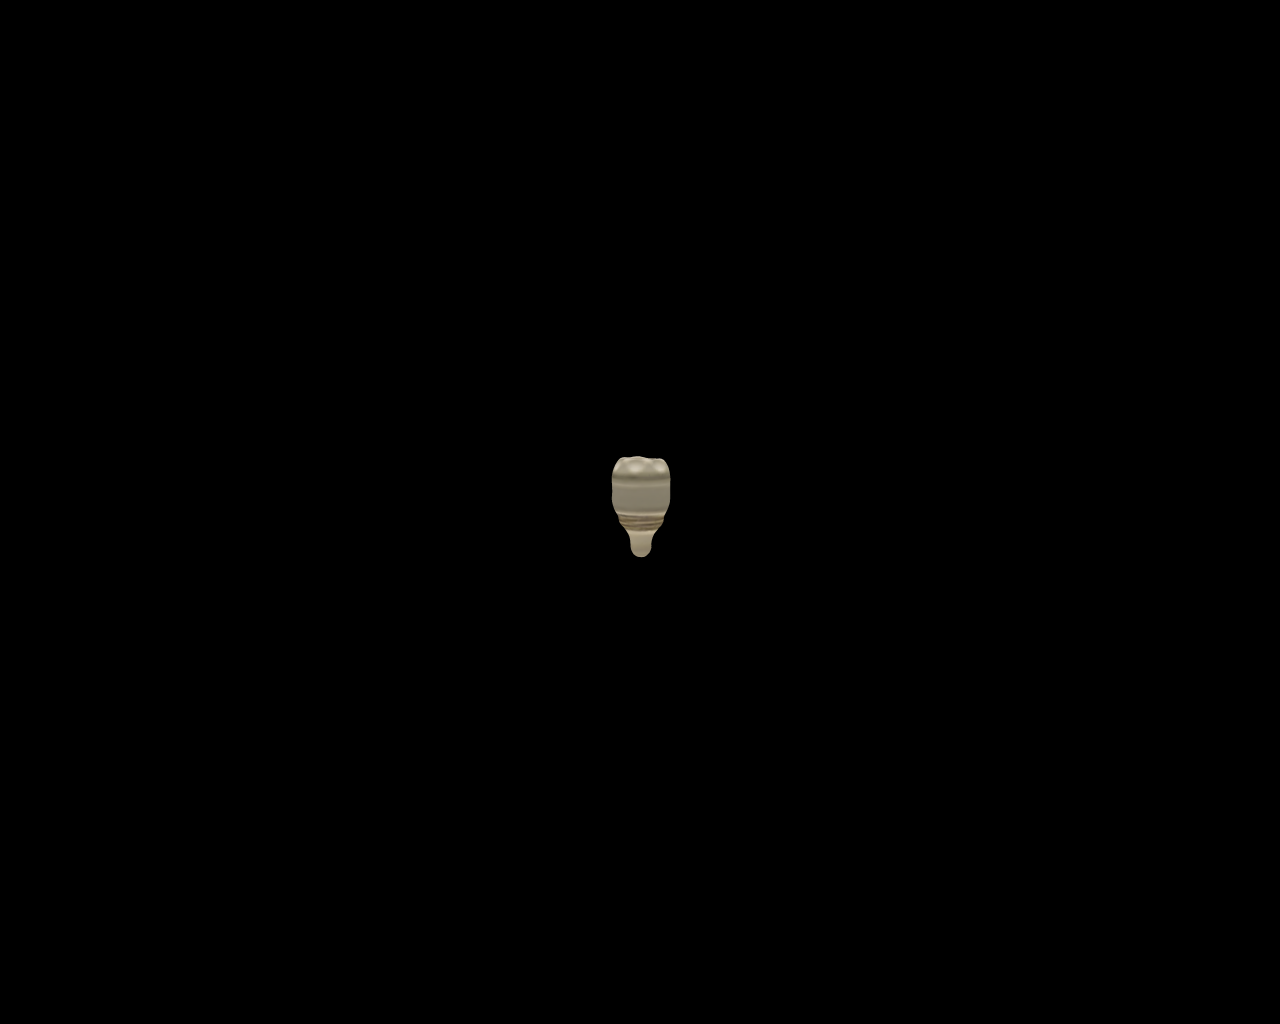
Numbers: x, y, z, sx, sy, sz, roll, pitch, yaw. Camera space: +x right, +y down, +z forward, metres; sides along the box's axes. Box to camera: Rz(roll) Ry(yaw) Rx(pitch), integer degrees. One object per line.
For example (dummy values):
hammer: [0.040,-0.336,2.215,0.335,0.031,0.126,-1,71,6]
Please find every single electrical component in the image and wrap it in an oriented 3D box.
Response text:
electrical component: [0.001,-0.003,0.650,0.035,0.061,0.035,0,7,0]
